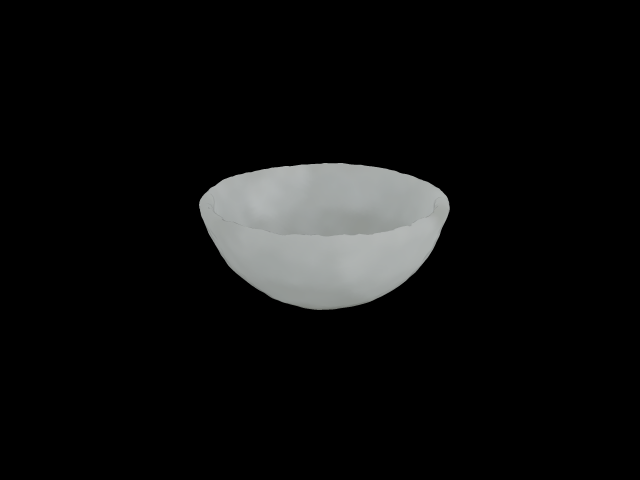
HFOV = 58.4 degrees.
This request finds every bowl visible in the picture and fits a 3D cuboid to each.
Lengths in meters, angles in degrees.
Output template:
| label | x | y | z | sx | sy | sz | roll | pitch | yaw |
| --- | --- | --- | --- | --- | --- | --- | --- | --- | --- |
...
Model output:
| label | x | y | z | sx | sy | sz | roll | pitch | yaw |
| --- | --- | --- | --- | --- | --- | --- | --- | --- | --- |
| bowl | 0.004 | 0.001 | 0.400 | 0.167 | 0.075 | 0.167 | 0 | 22 | 0 |
